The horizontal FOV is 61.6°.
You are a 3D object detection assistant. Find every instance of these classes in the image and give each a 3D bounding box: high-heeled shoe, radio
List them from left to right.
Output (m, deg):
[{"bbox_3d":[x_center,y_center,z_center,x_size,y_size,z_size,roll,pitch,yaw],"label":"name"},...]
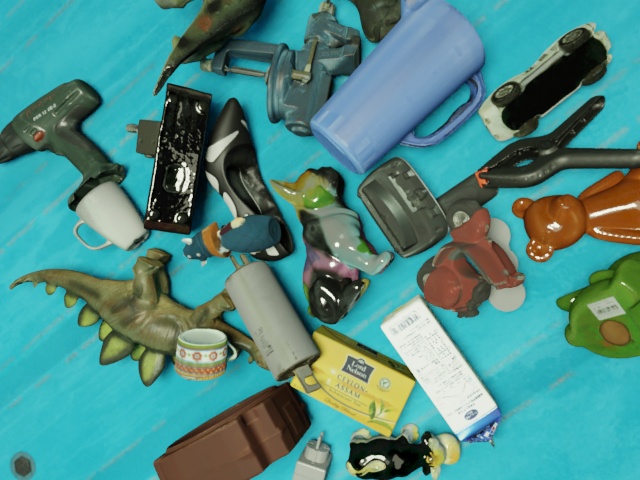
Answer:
[{"bbox_3d":[-0.224,-0.122,0.843,0.073,0.131,0.229,8,94,-16],"label":"radio"},{"bbox_3d":[-0.100,-0.090,0.839,0.145,0.086,0.248,15,112,30],"label":"high-heeled shoe"}]

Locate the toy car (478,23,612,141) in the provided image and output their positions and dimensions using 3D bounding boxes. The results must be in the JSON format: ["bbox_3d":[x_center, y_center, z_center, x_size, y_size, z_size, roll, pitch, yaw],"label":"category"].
[{"bbox_3d":[0.323,-0.223,0.769,0.202,0.056,0.073,-39,112,9],"label":"toy car"}]

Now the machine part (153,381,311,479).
[{"bbox_3d":[-0.126,0.298,0.800,0.201,0.201,0.087,-32,82,10],"label":"machine part"}]

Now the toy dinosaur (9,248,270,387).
[{"bbox_3d":[-0.290,0.118,0.879,0.472,0.105,0.198,24,96,9],"label":"toy dinosaur"}]

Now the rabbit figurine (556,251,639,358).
[{"bbox_3d":[0.412,0.085,0.725,0.121,0.170,0.159,48,140,9],"label":"rabbit figurine"}]

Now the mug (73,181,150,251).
[{"bbox_3d":[-0.348,-0.026,0.897,0.107,0.081,0.109,43,73,3],"label":"mug"}]

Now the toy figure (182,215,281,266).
[{"bbox_3d":[-0.135,0.000,0.806,0.155,0.058,0.064,-10,104,21],"label":"toy figure"}]

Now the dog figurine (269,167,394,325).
[{"bbox_3d":[-0.002,-0.002,0.822,0.219,0.108,0.191,42,101,12],"label":"dog figurine"}]

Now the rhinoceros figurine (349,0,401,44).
[{"bbox_3d":[0.071,-0.394,0.821,0.112,0.073,0.190,-26,87,20],"label":"rhinoceros figurine"}]

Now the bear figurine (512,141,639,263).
[{"bbox_3d":[0.376,-0.049,0.736,0.196,0.131,0.120,-7,59,8],"label":"bear figurine"}]

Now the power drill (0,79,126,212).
[{"bbox_3d":[-0.448,-0.147,0.928,0.232,0.086,0.207,-40,75,6],"label":"power drill"}]

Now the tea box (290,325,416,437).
[{"bbox_3d":[0.053,0.213,0.830,0.170,0.068,0.098,24,96,11],"label":"tea box"}]

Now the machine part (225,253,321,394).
[{"bbox_3d":[-0.073,0.119,0.800,0.079,0.079,0.243,-35,69,10],"label":"machine part"}]

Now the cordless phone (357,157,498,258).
[{"bbox_3d":[0.164,-0.074,0.809,0.184,0.088,0.146,-33,83,-1],"label":"cordless phone"}]

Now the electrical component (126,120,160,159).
[{"bbox_3d":[-0.289,-0.171,0.918,0.094,0.021,0.063,9,93,10],"label":"electrical component"}]

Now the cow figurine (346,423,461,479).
[{"bbox_3d":[0.125,0.319,0.802,0.167,0.098,0.068,-9,83,12],"label":"cow figurine"}]

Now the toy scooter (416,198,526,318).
[{"bbox_3d":[0.211,0.045,0.745,0.135,0.075,0.183,46,138,34],"label":"toy scooter"}]

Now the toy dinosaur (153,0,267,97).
[{"bbox_3d":[-0.131,-0.379,0.782,0.192,0.131,0.405,-11,65,22],"label":"toy dinosaur"}]

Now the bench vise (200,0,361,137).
[{"bbox_3d":[-0.062,-0.275,0.824,0.241,0.129,0.223,10,90,7],"label":"bench vise"}]
